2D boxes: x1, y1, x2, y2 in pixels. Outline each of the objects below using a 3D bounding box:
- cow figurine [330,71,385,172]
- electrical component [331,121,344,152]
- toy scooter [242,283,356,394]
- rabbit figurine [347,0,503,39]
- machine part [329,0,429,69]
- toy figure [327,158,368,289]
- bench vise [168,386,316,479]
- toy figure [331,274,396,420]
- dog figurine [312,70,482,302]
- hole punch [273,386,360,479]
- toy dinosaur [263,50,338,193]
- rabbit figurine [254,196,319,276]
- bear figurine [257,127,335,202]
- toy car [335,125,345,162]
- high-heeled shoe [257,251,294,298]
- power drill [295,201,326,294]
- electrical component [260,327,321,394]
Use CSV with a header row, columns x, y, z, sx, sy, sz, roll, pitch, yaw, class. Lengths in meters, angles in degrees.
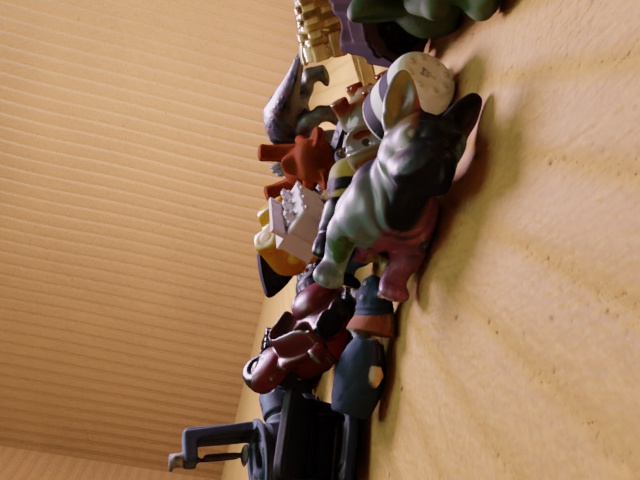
x,y,z,sx,sy,sz,roll,pitch,yaw,class
0.071,-0.133,0.686,0.127,0.085,0.195,60,-155,-20,cow figurine
0.058,-0.190,1.000,0.045,0.078,0.102,-124,39,-49,electrical component
-0.010,0.114,0.660,0.184,0.075,0.135,-47,11,-32,toy scooter
0.107,-0.256,0.550,0.170,0.159,0.121,55,-144,-80,rabbit figurine
0.086,-0.303,0.670,0.179,0.056,0.179,-27,-52,-42,machine part
0.043,-0.027,0.743,0.082,0.089,0.180,3,75,52,toy figure
-0.107,0.301,0.818,0.128,0.240,0.224,113,150,-43,bench vise
0.050,0.116,0.595,0.057,0.064,0.154,39,-117,-57,toy figure
0.075,-0.057,0.544,0.192,0.108,0.219,-89,18,-66,dog figurine
0.011,0.241,0.639,0.115,0.092,0.142,63,-155,-51,hole punch
-0.046,-0.225,1.094,0.404,0.192,0.131,63,-167,-47,toy dinosaur
-0.002,-0.003,0.877,0.162,0.173,0.122,57,-165,-25,rabbit figurine
-0.044,-0.132,0.973,0.196,0.132,0.120,-136,36,-83,bear figurine
0.059,-0.142,0.882,0.202,0.056,0.073,-81,-16,-51,toy car
-0.082,0.030,1.043,0.145,0.086,0.249,115,173,-52,high-heeled shoe
0.002,0.027,1.033,0.232,0.086,0.207,-115,31,-81,power drill
-0.051,0.209,0.947,0.058,0.115,0.134,-95,17,-59,electrical component
